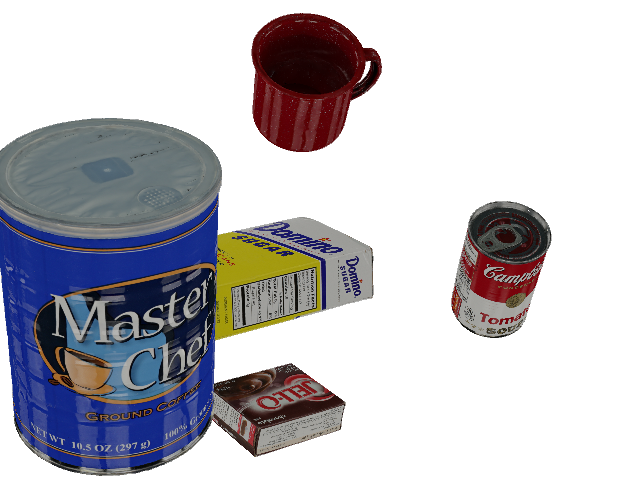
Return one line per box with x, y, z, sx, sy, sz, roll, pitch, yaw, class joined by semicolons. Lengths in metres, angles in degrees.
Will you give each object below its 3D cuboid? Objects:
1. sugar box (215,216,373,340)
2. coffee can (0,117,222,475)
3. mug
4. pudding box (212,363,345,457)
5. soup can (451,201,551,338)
-0.060;0.027;0.735;0.175;0.048;0.093;-16;24;-30;sugar box
-0.100;0.026;0.513;0.103;0.140;0.103;3;32;-2;coffee can
-0.003;-0.132;0.897;0.117;0.093;0.081;-18;-28;-19;mug
-0.046;0.168;1.069;0.113;0.039;0.090;-12;28;-38;pudding box
0.150;0.026;0.902;0.068;0.068;0.102;0;-43;-4;soup can
